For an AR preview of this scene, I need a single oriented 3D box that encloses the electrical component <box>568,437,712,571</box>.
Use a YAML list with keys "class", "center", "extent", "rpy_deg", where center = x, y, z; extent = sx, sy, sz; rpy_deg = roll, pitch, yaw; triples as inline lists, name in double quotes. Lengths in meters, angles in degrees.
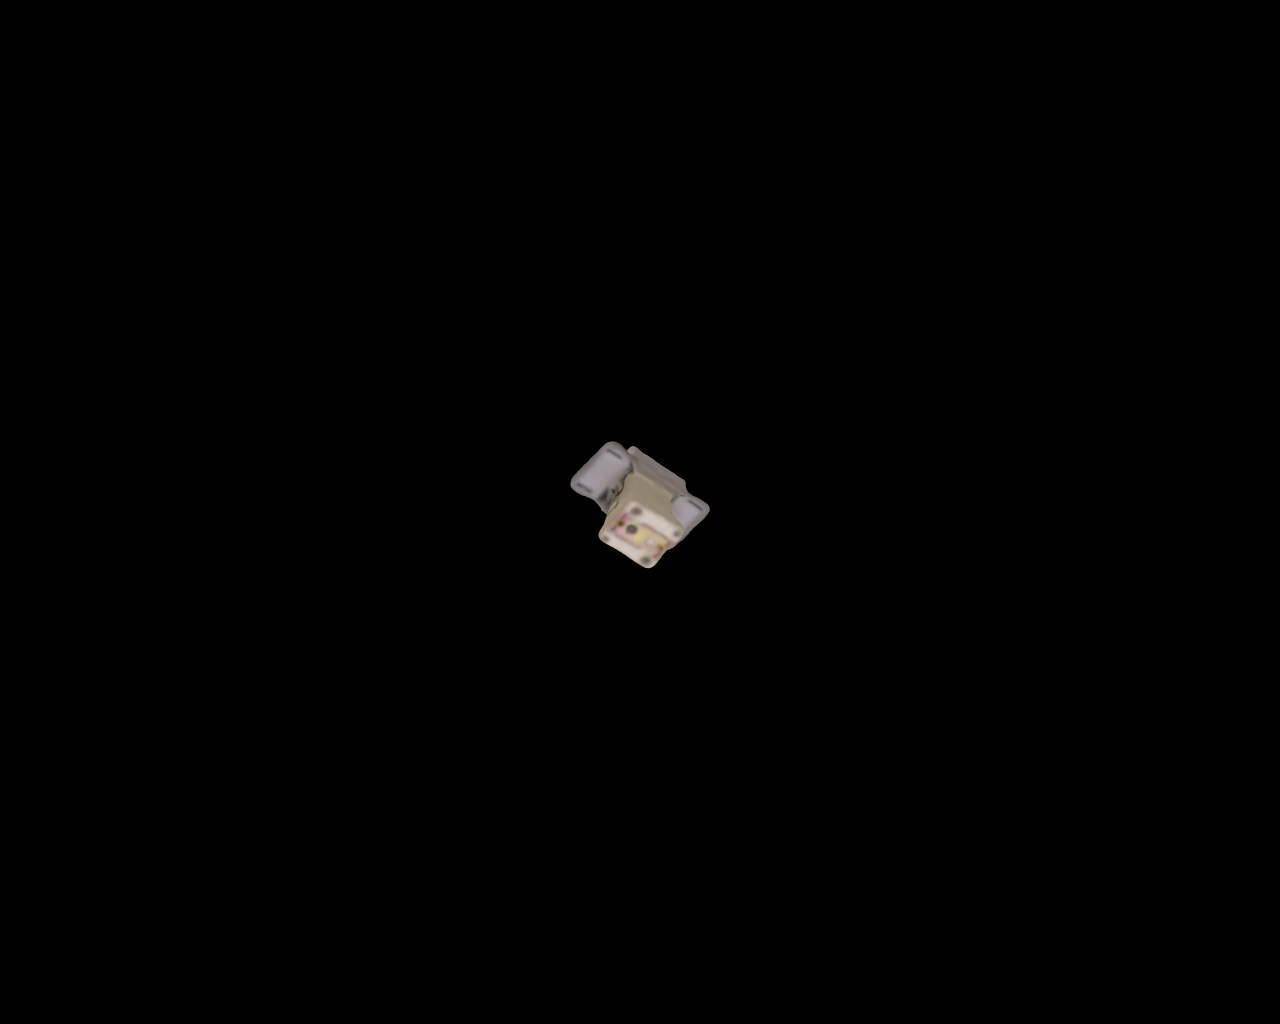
- class: "electrical component"
  center: [0.001, -0.003, 0.650]
  extent: [0.081, 0.042, 0.064]
  rpy_deg: [33, 29, -21]
